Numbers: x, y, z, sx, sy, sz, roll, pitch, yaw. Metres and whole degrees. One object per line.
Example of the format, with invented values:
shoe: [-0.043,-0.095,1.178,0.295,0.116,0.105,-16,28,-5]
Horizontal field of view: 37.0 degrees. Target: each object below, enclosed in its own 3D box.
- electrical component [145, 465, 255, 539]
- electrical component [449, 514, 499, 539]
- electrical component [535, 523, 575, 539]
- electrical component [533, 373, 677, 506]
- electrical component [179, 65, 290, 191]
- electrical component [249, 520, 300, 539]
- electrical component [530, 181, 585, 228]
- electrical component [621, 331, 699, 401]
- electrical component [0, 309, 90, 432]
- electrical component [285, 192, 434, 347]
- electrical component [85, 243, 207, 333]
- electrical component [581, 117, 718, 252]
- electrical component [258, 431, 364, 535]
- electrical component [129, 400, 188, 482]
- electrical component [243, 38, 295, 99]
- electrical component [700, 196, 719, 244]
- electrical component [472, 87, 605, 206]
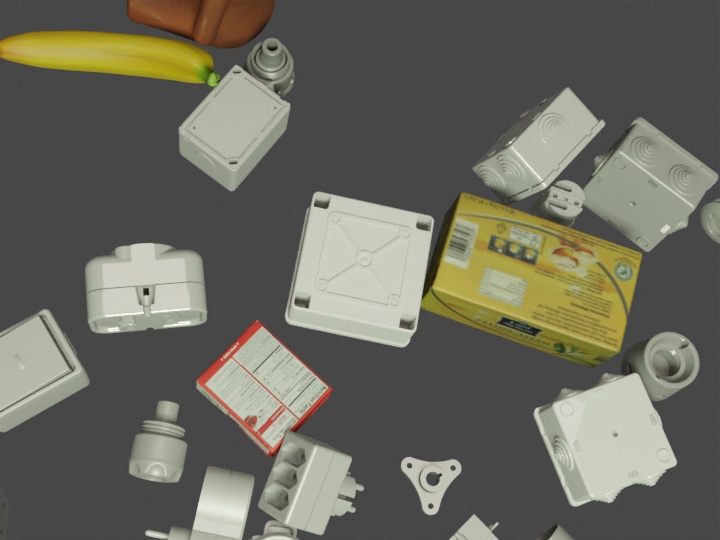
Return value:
electrical component: [-0.132,0.219,0.832,0.074,0.052,0.138,13,71,-4]
electrical component: [0.095,0.235,0.866,0.066,0.048,0.055,-42,75,-18]
electrical component: [0.161,0.260,0.868,0.079,0.043,0.077,-43,83,-18]
electrical component: [0.208,0.142,0.909,0.100,0.048,0.099,-18,76,-13]
electrical component: [-0.106,-0.126,0.938,0.062,0.061,0.096,37,71,3]
electrical component: [-0.066,0.234,0.835,0.058,0.057,0.078,11,72,-5]
electrical component: [0.179,-0.056,0.967,0.040,0.046,0.040,2,73,-8]
electrical component: [0.262,0.083,0.936,0.055,0.047,0.055,2,73,-8]
electrical component: [-0.272,0.082,0.849,0.096,0.061,0.061,-30,80,-16]
electrical component: [0.000,0.000,0.917,0.109,0.056,0.108,12,72,-5]
electrical component: [-0.176,0.015,0.888,0.095,0.053,0.059,-5,74,-10]
electrical component: [0.252,-0.073,0.957,0.100,0.099,0.048,38,59,4]
electrical component: [-0.030,0.174,0.861,0.077,0.047,0.065,25,83,-33]
electrical component: [-0.159,0.136,0.859,0.043,0.043,0.062,10,71,-5]
electrical component: [-0.080,-0.184,0.959,0.048,0.062,0.048,2,72,-7]
electrical component: [0.349,-0.055,0.994,0.062,0.048,0.048,-37,81,-24]
electrical component: [0.155,-0.109,0.953,0.048,0.100,0.099,47,72,-6]
